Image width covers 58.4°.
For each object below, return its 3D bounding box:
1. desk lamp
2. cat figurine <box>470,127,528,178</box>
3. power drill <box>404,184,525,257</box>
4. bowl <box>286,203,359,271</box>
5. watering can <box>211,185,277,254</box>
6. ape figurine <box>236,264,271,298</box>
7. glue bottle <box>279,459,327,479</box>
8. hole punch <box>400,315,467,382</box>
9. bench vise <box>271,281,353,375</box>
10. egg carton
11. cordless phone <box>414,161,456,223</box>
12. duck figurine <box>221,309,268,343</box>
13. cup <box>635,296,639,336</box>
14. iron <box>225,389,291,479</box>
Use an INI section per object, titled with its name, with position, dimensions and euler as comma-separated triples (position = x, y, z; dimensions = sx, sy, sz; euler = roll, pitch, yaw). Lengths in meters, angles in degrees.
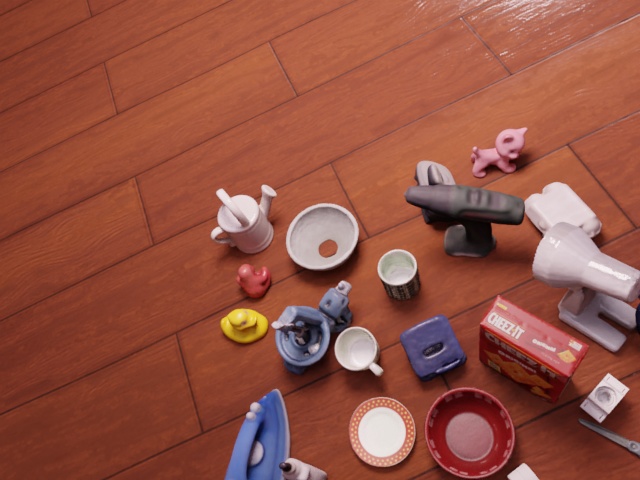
[desk lamp]
position = 0.497, 0.081, 1.052
dimensions = 0.202, 0.214, 0.118
euler = 36, 77, 28
[cat figurine]
position = 0.402, -0.204, 1.281
dimensions = 0.127, 0.118, 0.067
euler = -10, 61, 10
[power drill]
position = 0.296, -0.042, 1.173
dimensions = 0.229, 0.209, 0.075
euler = 2, 64, 16
[bowl]
position = 0.012, 0.005, 1.303
dimensions = 0.167, 0.075, 0.167
euler = -6, 62, 12
[watering can]
position = -0.178, -0.059, 1.319
dimensions = 0.100, 0.194, 0.173
euler = 26, 73, 26
[ape figurine]
position = -0.156, 0.085, 1.297
dimensions = 0.077, 0.092, 0.076
euler = -2, 63, 15
[glue bottle]
position = -0.042, 0.422, 1.044
dimensions = 0.078, 0.173, 0.037
euler = 10, 66, 20
[hole punch]
position = 0.223, 0.214, 1.128
dimensions = 0.108, 0.091, 0.101
euler = -26, 60, 1
[bench vise]
position = -0.026, 0.155, 1.151
dimensions = 0.121, 0.220, 0.207
euler = 16, 68, 22
[egg carton]
position = 0.504, -0.048, 1.201
dimensions = 0.107, 0.069, 0.150
euler = -31, 60, -2
[cordless phone]
position = 0.253, -0.131, 1.244
dimensions = 0.094, 0.185, 0.147
euler = -17, 60, 6
[duck figurine]
position = -0.174, 0.180, 1.256
dimensions = 0.104, 0.086, 0.077
euler = -1, 63, 15
[cup]
position = 0.614, 0.144, 1.056
dimensions = 0.091, 0.095, 0.117
euler = -27, 60, 0
[iron]
position = -0.130, 0.401, 1.097
dimensions = 0.118, 0.142, 0.258
euler = 3, 64, 17
